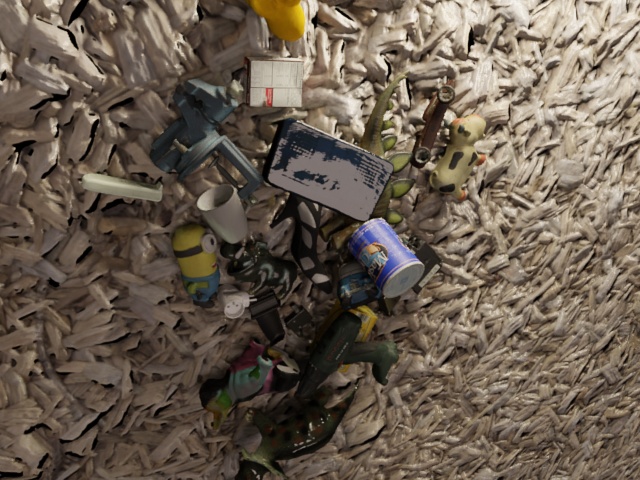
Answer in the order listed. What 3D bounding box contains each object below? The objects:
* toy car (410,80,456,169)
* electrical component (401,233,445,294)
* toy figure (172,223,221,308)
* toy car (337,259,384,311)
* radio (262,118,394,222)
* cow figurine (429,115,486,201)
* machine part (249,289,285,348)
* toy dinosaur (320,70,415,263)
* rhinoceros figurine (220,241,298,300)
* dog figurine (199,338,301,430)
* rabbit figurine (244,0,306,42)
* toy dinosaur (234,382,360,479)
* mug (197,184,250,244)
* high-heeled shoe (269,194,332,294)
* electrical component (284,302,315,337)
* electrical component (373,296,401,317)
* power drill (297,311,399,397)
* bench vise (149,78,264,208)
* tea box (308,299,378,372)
[{"bbox_3d":[0.247,-0.254,1.181,0.053,0.089,0.202,21,106,9],"label":"toy car"},{"bbox_3d":[0.232,0.054,1.340,0.115,0.058,0.134,-49,124,1],"label":"electrical component"},{"bbox_3d":[-0.251,0.053,1.099,0.089,0.082,0.180,-11,120,-23],"label":"toy figure"},{"bbox_3d":[0.081,0.097,1.215,0.109,0.103,0.161,-22,165,8],"label":"toy car"},{"bbox_3d":[0.012,-0.130,1.025,0.229,0.073,0.131,21,94,-13],"label":"radio"},{"bbox_3d":[0.318,-0.199,1.246,0.127,0.086,0.194,17,106,-37],"label":"cow figurine"},{"bbox_3d":[-0.117,0.183,1.250,0.084,0.039,0.138,-26,121,-18],"label":"machine part"},{"bbox_3d":[0.104,-0.127,1.170,0.198,0.105,0.470,-13,128,-28],"label":"toy dinosaur"},{"bbox_3d":[-0.131,0.059,1.162,0.190,0.073,0.112,23,104,-32],"label":"rhinoceros figurine"},{"bbox_3d":[-0.173,0.348,1.266,0.191,0.109,0.219,34,101,-36],"label":"dog figurine"},{"bbox_3d":[-0.057,-0.431,0.939,0.162,0.122,0.173,-13,138,-27],"label":"rabbit figurine"},{"bbox_3d":[-0.047,0.478,1.334,0.405,0.192,0.131,-23,123,-12],"label":"toy dinosaur"},{"bbox_3d":[-0.183,-0.054,1.088,0.109,0.081,0.107,-46,136,-30],"label":"mug"},{"bbox_3d":[-0.002,-0.004,1.181,0.145,0.086,0.248,-37,115,0],"label":"high-heeled shoe"},{"bbox_3d":[-0.055,0.192,1.292,0.063,0.021,0.093,-39,124,-3],"label":"electrical component"},{"bbox_3d":[0.163,0.145,1.362,0.078,0.045,0.102,-52,132,-30],"label":"electrical component"},{"bbox_3d":[0.072,0.290,1.289,0.207,0.086,0.232,19,101,-20],"label":"power drill"},{"bbox_3d":[-0.184,-0.168,0.982,0.223,0.129,0.240,-41,101,7],"label":"bench vise"},{"bbox_3d":[0.056,0.235,1.337,0.098,0.068,0.169,24,103,-30],"label":"tea box"}]
